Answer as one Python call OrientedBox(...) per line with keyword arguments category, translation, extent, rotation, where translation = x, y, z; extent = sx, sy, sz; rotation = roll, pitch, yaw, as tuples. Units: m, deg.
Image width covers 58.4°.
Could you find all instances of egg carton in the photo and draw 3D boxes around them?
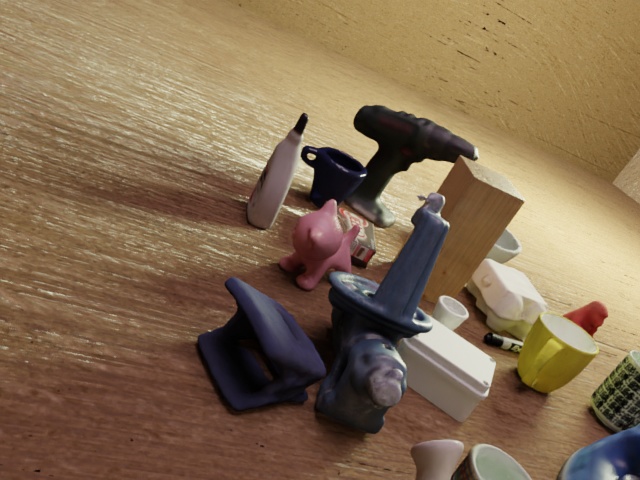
OrientedBox(category="egg carton", translation=(0.304, 0.094, 0.946), extent=(0.107, 0.069, 0.150), rotation=(20, 26, -19))

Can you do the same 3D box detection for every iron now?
OrientedBox(category="iron", translation=(0.322, 0.254, 0.574), extent=(0.118, 0.141, 0.259), rotation=(31, 25, 4))

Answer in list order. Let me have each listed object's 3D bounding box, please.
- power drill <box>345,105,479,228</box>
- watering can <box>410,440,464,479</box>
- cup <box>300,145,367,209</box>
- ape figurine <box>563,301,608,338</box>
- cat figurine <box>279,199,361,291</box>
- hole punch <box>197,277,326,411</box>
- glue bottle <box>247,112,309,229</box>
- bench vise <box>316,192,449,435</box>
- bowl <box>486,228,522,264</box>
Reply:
OrientedBox(category="power drill", translation=(0.142, -0.133, 1.038), extent=(0.229, 0.208, 0.076), rotation=(36, 26, 16))
OrientedBox(category="watering can", translation=(0.102, 0.210, 0.361), extent=(0.101, 0.194, 0.172), rotation=(-2, 39, -48))
OrientedBox(category="cup", translation=(0.009, -0.103, 0.977), extent=(0.118, 0.095, 0.091), rotation=(22, 25, -14))
OrientedBox(category="ape figurine", translation=(0.457, 0.144, 0.985), extent=(0.078, 0.092, 0.076), rotation=(11, 30, -33))
OrientedBox(category="cat figurine", translation=(0.007, 0.003, 0.747), extent=(0.128, 0.117, 0.067), rotation=(-4, 40, -49))
OrientedBox(category="hole punch", translation=(-0.048, 0.094, 0.547), extent=(0.101, 0.091, 0.108), rotation=(5, 34, -42))
OrientedBox(category="glue bottle", translation=(-0.056, -0.104, 0.816), extent=(0.037, 0.173, 0.078), rotation=(18, 27, -21))
OrientedBox(category="bench vise", translation=(0.081, 0.071, 0.572), extent=(0.122, 0.219, 0.207), rotation=(16, 28, -26))
OrientedBox(category="bowl", translation=(0.300, 0.001, 1.112), extent=(0.168, 0.074, 0.167), rotation=(24, 25, -12))
